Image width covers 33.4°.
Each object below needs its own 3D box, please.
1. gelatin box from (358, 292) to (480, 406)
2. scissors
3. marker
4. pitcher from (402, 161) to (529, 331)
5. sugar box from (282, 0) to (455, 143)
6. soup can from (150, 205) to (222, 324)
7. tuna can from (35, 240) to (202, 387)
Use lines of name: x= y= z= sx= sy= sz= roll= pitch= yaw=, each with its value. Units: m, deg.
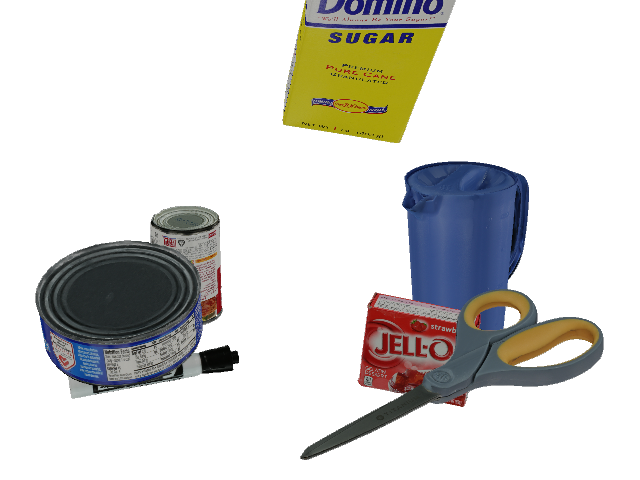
gelatin box: x=0.078 y=0.087 z=0.852 sx=0.089 sy=0.073 sz=0.030 roll=11 pitch=24 yaw=11
scissors: x=0.068 y=0.072 z=0.624 sx=0.201 sy=0.016 sz=0.096 roll=-13 pitch=32 yaw=-16
marker: x=-0.118 y=0.093 z=0.759 sx=0.121 sy=0.020 sz=0.020 roll=-8 pitch=2 yaw=-14
pitcher: x=0.179 y=0.029 z=1.310 sx=0.149 sy=0.243 sz=0.145 roll=1 pitch=22 yaw=9
sugar box: x=0.031 y=-0.138 z=0.730 sx=0.093 sy=0.048 sz=0.176 roll=8 pitch=-28 yaw=-5
soup can: x=-0.132 y=0.024 z=1.050 sx=0.068 sy=0.102 sz=0.068 roll=1 pitch=23 yaw=0
tuna can: x=-0.105 y=0.038 z=0.567 sx=0.086 sy=0.034 sz=0.086 roll=0 pitch=35 yaw=0
